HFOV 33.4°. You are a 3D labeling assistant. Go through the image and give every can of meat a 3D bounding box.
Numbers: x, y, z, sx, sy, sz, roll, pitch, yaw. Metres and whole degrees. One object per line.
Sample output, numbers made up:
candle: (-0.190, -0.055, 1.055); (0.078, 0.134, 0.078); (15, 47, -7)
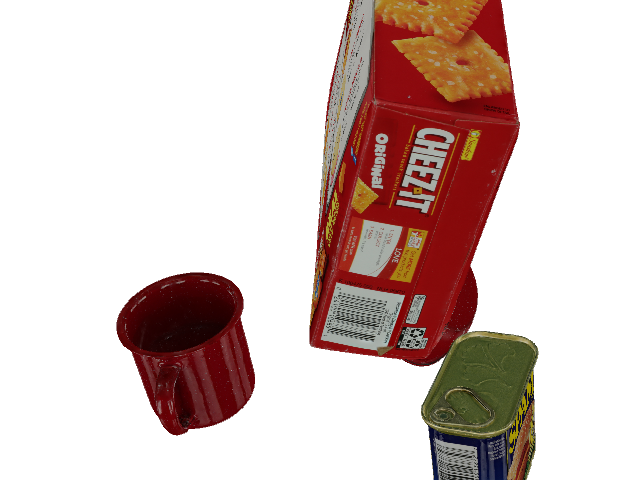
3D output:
can of meat: (0.105, 0.122, 0.684); (0.057, 0.084, 0.102); (5, 32, 22)

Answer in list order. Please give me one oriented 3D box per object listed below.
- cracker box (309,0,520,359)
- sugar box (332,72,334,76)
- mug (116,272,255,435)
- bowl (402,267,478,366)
cracker box: (0.045, -0.070, 0.563); (0.072, 0.213, 0.164); (9, -46, -4)
sugar box: (0.060, -0.046, 0.806); (0.093, 0.176, 0.048); (-1, 23, 8)
mug: (-0.095, 0.091, 0.775); (0.093, 0.081, 0.117); (-4, 36, 10)
bowl: (0.128, 0.059, 1.200); (0.055, 0.162, 0.161); (-12, -8, 43)
